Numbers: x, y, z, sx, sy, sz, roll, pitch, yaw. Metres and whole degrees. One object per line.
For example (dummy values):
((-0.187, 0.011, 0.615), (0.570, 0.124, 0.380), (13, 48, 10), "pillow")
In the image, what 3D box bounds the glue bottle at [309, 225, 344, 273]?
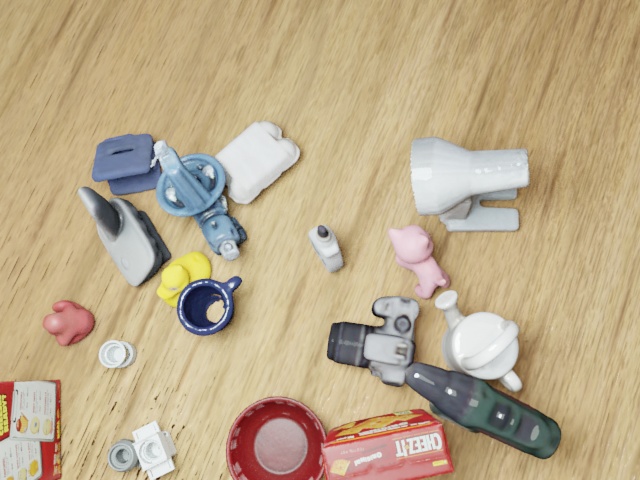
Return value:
((0.008, 0.003, 0.922), (0.037, 0.173, 0.078), (-30, 77, -3), "glue bottle")

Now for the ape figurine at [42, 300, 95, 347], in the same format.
((-0.428, 0.138, 0.958), (0.076, 0.092, 0.078), (5, 78, 4), "ape figurine")

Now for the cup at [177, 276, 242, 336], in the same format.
((-0.171, 0.105, 0.950), (0.118, 0.095, 0.091), (-42, 79, -6), "cup")

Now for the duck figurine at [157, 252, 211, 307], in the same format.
((-0.234, 0.062, 0.967), (0.077, 0.086, 0.104), (37, 82, 10), "duck figurine")

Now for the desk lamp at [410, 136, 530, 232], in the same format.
((0.236, -0.088, 0.909), (0.203, 0.213, 0.118), (0, 78, 3), "desk lamp")

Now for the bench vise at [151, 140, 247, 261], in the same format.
((-0.188, -0.073, 0.925), (0.207, 0.220, 0.121), (40, 83, 10), "bench vise")

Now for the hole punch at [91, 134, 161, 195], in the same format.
((-0.345, -0.142, 1.015), (0.108, 0.091, 0.101), (-11, 77, 1), "hole punch")

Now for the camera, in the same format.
((0.084, 0.156, 0.922), (0.136, 0.101, 0.143), (8, 78, 5), "camera")

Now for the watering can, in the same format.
((0.240, 0.156, 0.866), (0.172, 0.194, 0.101), (29, 81, 9), "watering can")

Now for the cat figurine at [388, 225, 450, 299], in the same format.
((0.165, 0.028, 0.937), (0.067, 0.118, 0.127), (-34, 78, -4), "cat figurine")

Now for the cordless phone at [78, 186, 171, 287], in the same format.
((-0.331, -0.008, 0.937), (0.094, 0.185, 0.147), (-37, 78, -5), "cordless phone")

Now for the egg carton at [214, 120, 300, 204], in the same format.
((-0.116, -0.139, 1.013), (0.150, 0.069, 0.107), (-43, 79, -6), "egg carton")

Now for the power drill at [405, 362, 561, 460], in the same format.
((0.222, 0.242, 0.841), (0.229, 0.208, 0.076), (23, 80, 8), "power drill")
